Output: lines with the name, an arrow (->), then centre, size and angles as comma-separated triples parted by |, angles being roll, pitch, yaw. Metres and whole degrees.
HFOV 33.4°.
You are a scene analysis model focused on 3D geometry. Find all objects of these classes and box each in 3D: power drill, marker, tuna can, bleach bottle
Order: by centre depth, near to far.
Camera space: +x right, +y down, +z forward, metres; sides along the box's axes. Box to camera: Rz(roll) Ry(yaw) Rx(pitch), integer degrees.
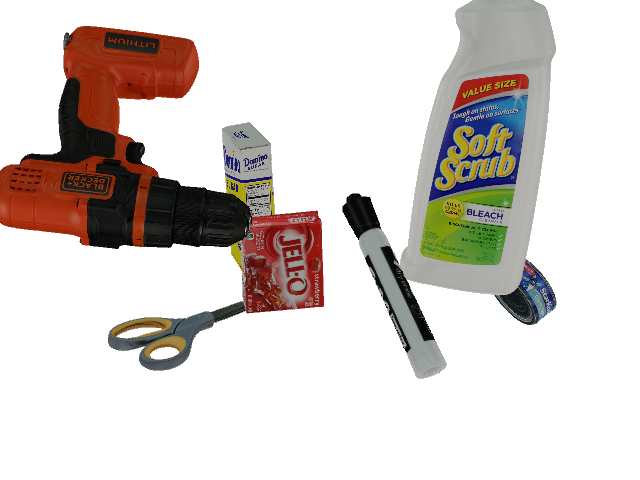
marker -> 0.041, 0.024, 0.628 | 0.020, 0.121, 0.020 | -19, -25, -9
power drill -> -0.138, -0.076, 0.804 | 0.184, 0.187, 0.057 | 7, -40, -6
bleach bottle -> 0.122, -0.086, 0.824 | 0.103, 0.251, 0.068 | 9, 23, 15
tuna can -> 0.240, 0.059, 1.280 | 0.033, 0.086, 0.086 | -37, 11, -15

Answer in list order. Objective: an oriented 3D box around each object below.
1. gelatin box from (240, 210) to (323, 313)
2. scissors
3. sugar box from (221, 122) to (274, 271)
gelatin box -> -0.035, 0.020, 0.971 | 0.073, 0.089, 0.030 | -5, 26, -8
scissors -> -0.124, 0.097, 1.139 | 0.201, 0.016, 0.096 | -9, 31, -25
sugar box -> -0.088, -0.048, 1.318 | 0.048, 0.176, 0.093 | -12, 26, -15
